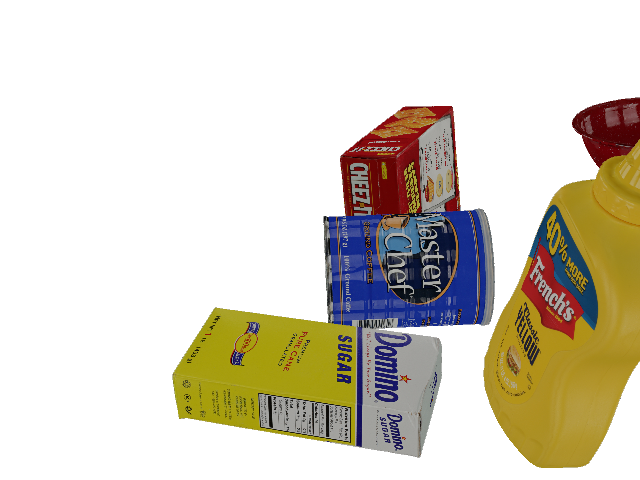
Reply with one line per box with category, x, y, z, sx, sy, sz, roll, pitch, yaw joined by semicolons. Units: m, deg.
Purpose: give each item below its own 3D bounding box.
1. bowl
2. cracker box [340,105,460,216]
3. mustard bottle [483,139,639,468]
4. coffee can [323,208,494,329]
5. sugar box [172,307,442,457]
bowl;0.312;-0.085;0.974;0.162;0.055;0.162;-4;23;2
cracker box;0.092;-0.045;1.170;0.072;0.164;0.213;2;21;23
mustard bottle;0.141;0.027;0.558;0.058;0.192;0.096;2;42;-13
coffee can;0.075;0.026;0.937;0.140;0.103;0.103;-3;0;0
sugar box;-0.007;0.097;0.760;0.176;0.048;0.093;4;30;14
